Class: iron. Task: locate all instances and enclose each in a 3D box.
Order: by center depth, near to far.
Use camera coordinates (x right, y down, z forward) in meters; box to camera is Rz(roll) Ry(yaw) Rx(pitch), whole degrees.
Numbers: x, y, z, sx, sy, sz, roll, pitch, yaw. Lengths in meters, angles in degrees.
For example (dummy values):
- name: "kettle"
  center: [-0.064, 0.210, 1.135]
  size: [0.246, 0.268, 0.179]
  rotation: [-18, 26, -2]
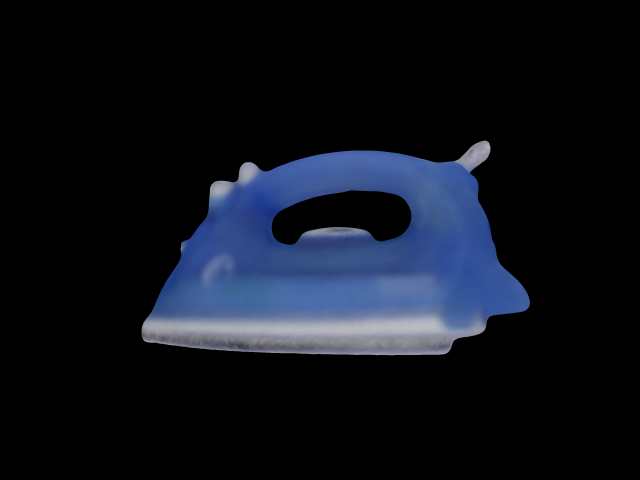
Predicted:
- name: "iron"
  center: [0.004, 0.001, 0.400]
  size: [0.258, 0.141, 0.118]
  rotation: [0, 0, 0]
